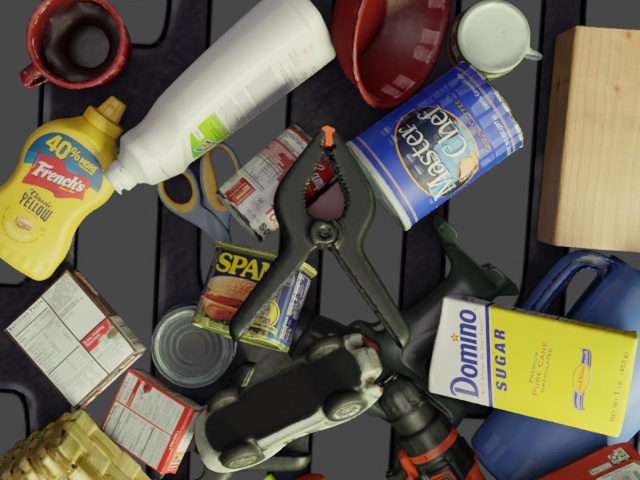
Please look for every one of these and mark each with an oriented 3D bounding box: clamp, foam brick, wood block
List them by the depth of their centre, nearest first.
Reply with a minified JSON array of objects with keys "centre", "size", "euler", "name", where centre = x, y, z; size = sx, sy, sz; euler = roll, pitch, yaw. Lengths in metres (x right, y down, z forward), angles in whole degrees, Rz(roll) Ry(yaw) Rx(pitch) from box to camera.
[{"centre":[-0.006,0.001,0.976],"size":[0.164,0.036,0.210],"euler":[-4,81,-7],"name":"clamp"},{"centre":[0.270,-0.095,1.033],"size":[0.090,0.091,0.206],"euler":[5,94,0],"name":"wood block"},{"centre":[0.014,-0.024,1.045],"size":[0.053,0.078,0.051],"euler":[-40,94,2],"name":"foam brick"},{"centre":[-0.097,0.218,1.077],"size":[0.171,0.039,0.120],"euler":[-41,76,8],"name":"clamp"}]

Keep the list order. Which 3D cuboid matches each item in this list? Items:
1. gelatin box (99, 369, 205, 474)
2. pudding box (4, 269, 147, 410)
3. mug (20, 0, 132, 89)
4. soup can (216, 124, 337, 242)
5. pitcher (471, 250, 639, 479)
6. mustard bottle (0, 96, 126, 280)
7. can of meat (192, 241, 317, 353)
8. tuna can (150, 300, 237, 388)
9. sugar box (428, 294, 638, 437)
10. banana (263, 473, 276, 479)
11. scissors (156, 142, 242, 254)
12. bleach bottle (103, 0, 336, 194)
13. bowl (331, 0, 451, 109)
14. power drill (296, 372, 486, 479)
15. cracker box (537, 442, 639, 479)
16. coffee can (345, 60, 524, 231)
[{"centre":[-0.168,0.180,1.067],"size":[0.089,0.030,0.073],"euler":[27,93,26],"name":"gelatin box"},{"centre":[-0.245,0.099,1.068],"size":[0.090,0.039,0.113],"euler":[-43,83,4],"name":"pudding box"},{"centre":[-0.238,-0.183,1.033],"size":[0.117,0.081,0.093],"euler":[-36,93,2],"name":"mug"},{"centre":[-0.043,-0.055,1.041],"size":[0.102,0.068,0.068],"euler":[-42,93,-6],"name":"soup can"},{"centre":[0.252,0.137,1.032],"size":[0.243,0.144,0.149],"euler":[-50,57,6],"name":"pitcher"},{"centre":[-0.255,-0.061,1.053],"size":[0.096,0.058,0.191],"euler":[37,93,-3],"name":"mustard bottle"},{"centre":[-0.065,0.055,1.023],"size":[0.102,0.057,0.084],"euler":[13,78,24],"name":"can of meat"},{"centre":[-0.127,0.105,1.075],"size":[0.086,0.034,0.086],"euler":[0,94,0],"name":"tuna can"},{"centre":[0.191,0.111,0.968],"size":[0.176,0.048,0.093],"euler":[10,95,17],"name":"sugar box"},{"centre":[-0.060,0.340,1.092],"size":[0.070,0.037,0.198],"euler":[24,92,17],"name":"banana"},{"centre":[-0.117,0.001,1.077],"size":[0.096,0.016,0.202],"euler":[0,93,-1],"name":"scissors"},{"centre":[-0.104,-0.135,1.019],"size":[0.251,0.102,0.068],"euler":[-39,67,-2],"name":"bleach bottle"},{"centre":[0.060,-0.209,1.015],"size":[0.055,0.161,0.162],"euler":[23,94,32],"name":"bowl"},{"centre":[0.061,0.233,1.032],"size":[0.188,0.057,0.184],"euler":[-31,96,29],"name":"power drill"},{"centre":[0.219,0.295,0.991],"size":[0.164,0.072,0.214],"euler":[-20,138,-16],"name":"cracker box"},{"centre":[0.109,-0.090,1.024],"size":[0.140,0.103,0.103],"euler":[-36,93,-1],"name":"coffee can"}]
